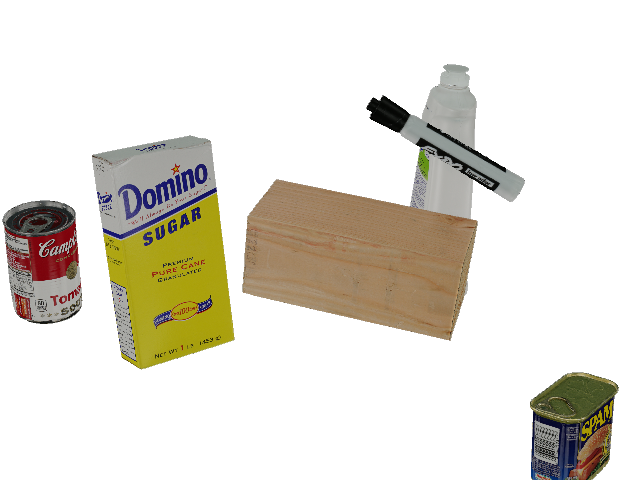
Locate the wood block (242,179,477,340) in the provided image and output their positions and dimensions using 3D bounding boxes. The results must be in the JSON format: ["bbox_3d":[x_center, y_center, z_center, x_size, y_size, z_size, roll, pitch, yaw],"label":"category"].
[{"bbox_3d":[0.038,0.017,1.033,0.206,0.090,0.090,12,29,12],"label":"wood block"}]

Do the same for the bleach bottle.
[{"bbox_3d":[0.138,-0.067,1.185,0.068,0.251,0.102,0,25,-11],"label":"bleach bottle"}]

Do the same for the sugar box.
[{"bbox_3d":[-0.128,0.008,0.883,0.093,0.176,0.048,-16,21,-31],"label":"sugar box"}]

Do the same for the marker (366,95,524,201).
[{"bbox_3d":[0.086,-0.065,0.740,0.121,0.020,0.020,30,-3,-5],"label":"marker"}]

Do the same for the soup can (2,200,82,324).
[{"bbox_3d":[-0.269,0.022,1.038,0.068,0.102,0.068,2,29,-1],"label":"soup can"}]

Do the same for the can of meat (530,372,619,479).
[{"bbox_3d":[0.247,0.188,1.044,0.058,0.084,0.101,14,23,37],"label":"can of meat"}]
